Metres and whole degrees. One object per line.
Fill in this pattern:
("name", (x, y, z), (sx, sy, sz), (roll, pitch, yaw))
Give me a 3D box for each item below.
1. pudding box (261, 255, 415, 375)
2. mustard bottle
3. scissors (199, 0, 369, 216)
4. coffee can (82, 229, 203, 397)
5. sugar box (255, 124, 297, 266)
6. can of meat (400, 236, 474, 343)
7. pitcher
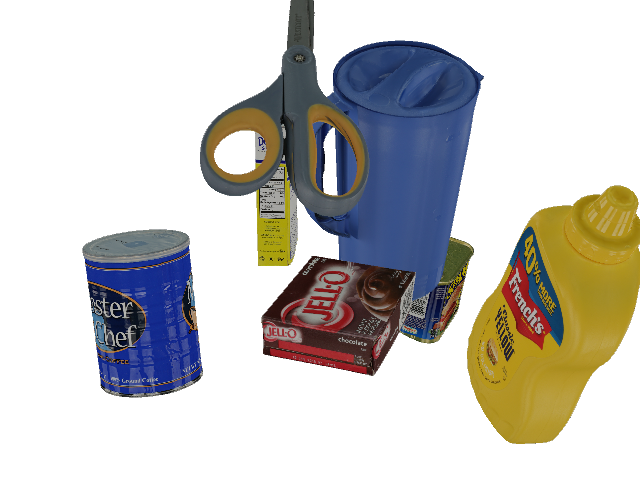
("pudding box", (0.016, 0.056, 0.825), (0.090, 0.039, 0.113), (10, 25, 17))
("mustard bottle", (0.142, 0.036, 0.634), (0.058, 0.096, 0.192), (1, -38, -13))
("scissors", (-0.029, -0.090, 0.590), (0.096, 0.202, 0.016), (-8, -38, -13))
("coffee can", (-0.172, 0.069, 1.042), (0.103, 0.140, 0.103), (-4, 14, 1))
("sugar box", (-0.053, -0.066, 1.271), (0.048, 0.176, 0.093), (-1, 23, 5))
("can of meat", (0.126, 0.054, 1.187), (0.057, 0.084, 0.102), (19, 32, 18))
("pitcher", (0.066, -0.056, 1.028), (0.149, 0.243, 0.145), (10, 40, 10))
